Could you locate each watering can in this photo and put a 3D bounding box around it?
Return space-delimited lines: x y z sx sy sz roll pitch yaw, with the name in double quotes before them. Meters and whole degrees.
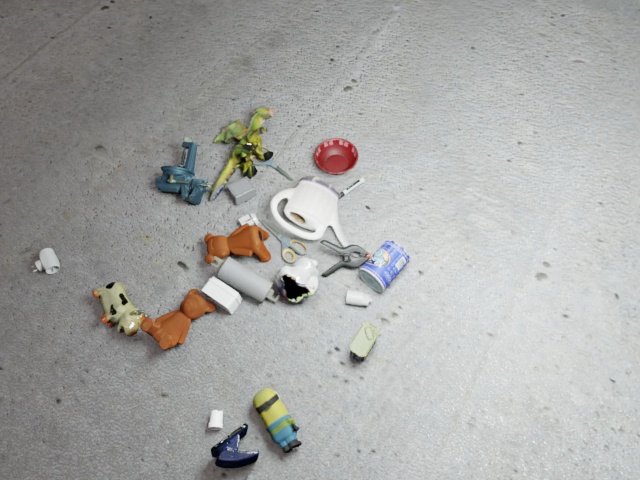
"watering can" 0.005 -0.089 1.759 0.348 0.102 0.228 25 64 0

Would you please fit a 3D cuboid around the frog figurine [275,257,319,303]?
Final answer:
"frog figurine" -0.070 0.121 1.651 0.137 0.120 0.163 15 28 0

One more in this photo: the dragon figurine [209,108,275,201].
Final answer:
"dragon figurine" -0.310 -0.343 1.912 0.412 0.120 0.246 -44 47 -6
